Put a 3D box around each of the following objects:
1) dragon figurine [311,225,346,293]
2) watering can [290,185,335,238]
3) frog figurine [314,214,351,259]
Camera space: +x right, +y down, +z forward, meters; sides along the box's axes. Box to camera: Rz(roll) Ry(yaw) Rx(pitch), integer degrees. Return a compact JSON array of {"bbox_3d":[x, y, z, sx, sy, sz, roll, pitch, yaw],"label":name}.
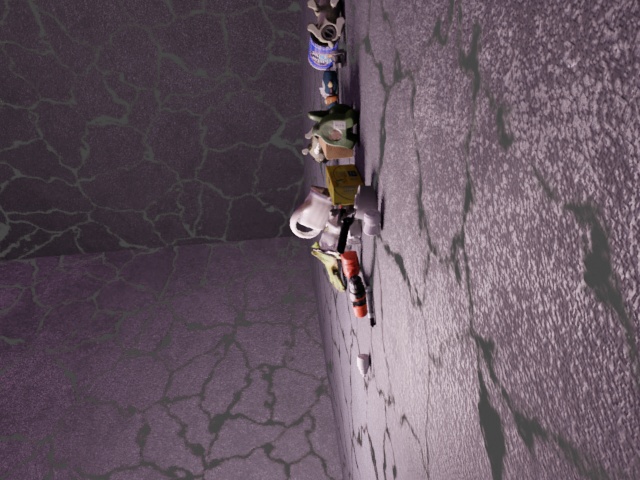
[{"bbox_3d":[0.062,0.096,2.124,0.122,0.245,0.405,-24,-13,-7],"label":"dragon figurine"},{"bbox_3d":[0.006,-0.107,2.120,0.105,0.222,0.347,34,14,31],"label":"watering can"},{"bbox_3d":[0.063,-0.017,1.906,0.122,0.161,0.137,26,-13,-27],"label":"frog figurine"}]
